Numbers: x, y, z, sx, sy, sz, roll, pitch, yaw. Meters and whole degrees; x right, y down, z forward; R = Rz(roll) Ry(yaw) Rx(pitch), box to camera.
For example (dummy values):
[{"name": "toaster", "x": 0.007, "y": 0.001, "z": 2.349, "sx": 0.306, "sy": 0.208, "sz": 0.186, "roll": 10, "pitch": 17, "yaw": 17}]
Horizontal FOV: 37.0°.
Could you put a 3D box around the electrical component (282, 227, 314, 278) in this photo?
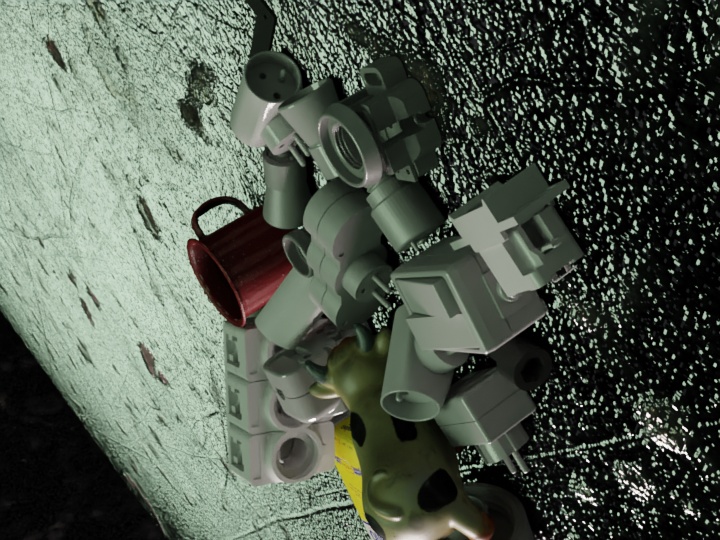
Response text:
[{"name": "electrical component", "x": -0.034, "y": -0.022, "z": 0.878, "sx": 0.040, "sy": 0.046, "sz": 0.040, "roll": 45, "pitch": 154, "yaw": 29}]

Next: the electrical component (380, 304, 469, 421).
[{"name": "electrical component", "x": 0.052, "y": 0.059, "z": 0.771, "sx": 0.043, "sy": 0.077, "sz": 0.079, "roll": 28, "pitch": 141, "yaw": -22}]

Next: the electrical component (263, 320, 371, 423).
[{"name": "electrical component", "x": -0.029, "y": 0.089, "z": 0.944, "sx": 0.054, "sy": 0.095, "sz": 0.059, "roll": 15, "pitch": 132, "yaw": 59}]

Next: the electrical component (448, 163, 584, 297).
[{"name": "electrical component", "x": 0.092, "y": -0.020, "z": 0.625, "sx": 0.063, "sy": 0.042, "sz": 0.081, "roll": 58, "pitch": 158, "yaw": -4}]

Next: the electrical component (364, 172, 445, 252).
[{"name": "electrical component", "x": 0.024, "y": -0.048, "z": 0.732, "sx": 0.078, "sy": 0.040, "sz": 0.040, "roll": 56, "pitch": 158, "yaw": 7}]

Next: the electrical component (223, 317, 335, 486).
[{"name": "electrical component", "x": -0.075, "y": 0.121, "z": 1.024, "sx": 0.062, "sy": 0.089, "sz": 0.150, "roll": 13, "pitch": 107, "yaw": 59}]

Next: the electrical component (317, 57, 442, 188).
[{"name": "electrical component", "x": 0.010, "y": -0.088, "z": 0.687, "sx": 0.058, "sy": 0.057, "sz": 0.078, "roll": 17, "pitch": 134, "yaw": 58}]

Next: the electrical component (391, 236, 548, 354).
[{"name": "electrical component", "x": 0.069, "y": 0.016, "z": 0.694, "sx": 0.061, "sy": 0.061, "sz": 0.096, "roll": 62, "pitch": 157, "yaw": -11}]

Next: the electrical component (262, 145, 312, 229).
[{"name": "electrical component", "x": -0.060, "y": -0.072, "z": 0.876, "sx": 0.044, "sy": 0.044, "sz": 0.065, "roll": 40, "pitch": 147, "yaw": 37}]

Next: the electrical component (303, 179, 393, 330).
[{"name": "electrical component", "x": 0.000, "y": 0.000, "z": 0.828, "sx": 0.074, "sy": 0.052, "sz": 0.138, "roll": 44, "pitch": 154, "yaw": 30}]

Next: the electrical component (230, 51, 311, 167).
[{"name": "electrical component", "x": -0.062, "y": -0.115, "z": 0.819, "sx": 0.079, "sy": 0.044, "sz": 0.077, "roll": 55, "pitch": 158, "yaw": 7}]

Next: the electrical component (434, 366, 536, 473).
[{"name": "electrical component", "x": 0.097, "y": 0.115, "z": 0.782, "sx": 0.076, "sy": 0.047, "sz": 0.066, "roll": 58, "pitch": 158, "yaw": -1}]

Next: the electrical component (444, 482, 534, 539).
[{"name": "electrical component", "x": 0.086, "y": 0.215, "z": 0.862, "sx": 0.108, "sy": 0.108, "sz": 0.060, "roll": 26, "pitch": 136, "yaw": 52}]

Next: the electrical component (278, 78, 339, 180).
[{"name": "electrical component", "x": -0.024, "y": -0.098, "z": 0.768, "sx": 0.065, "sy": 0.044, "sz": 0.044, "roll": 60, "pitch": 158, "yaw": -17}]

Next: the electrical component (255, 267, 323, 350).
[{"name": "electrical component", "x": -0.047, "y": 0.023, "z": 0.941, "sx": 0.043, "sy": 0.077, "sz": 0.079, "roll": 38, "pitch": -167, "yaw": 5}]
